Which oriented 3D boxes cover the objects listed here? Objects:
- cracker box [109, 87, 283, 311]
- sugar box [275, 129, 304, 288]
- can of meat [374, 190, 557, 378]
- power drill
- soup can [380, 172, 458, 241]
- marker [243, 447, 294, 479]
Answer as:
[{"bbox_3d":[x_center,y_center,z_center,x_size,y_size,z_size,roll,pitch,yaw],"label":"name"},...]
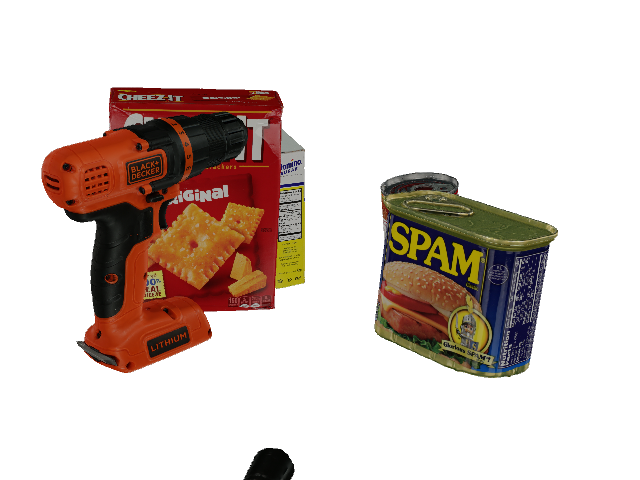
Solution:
[{"bbox_3d":[-0.123,-0.036,1.041,0.164,0.214,0.072,0,21,-10],"label":"cracker box"},{"bbox_3d":[-0.052,-0.040,1.298,0.048,0.176,0.093,-11,26,-18],"label":"sugar box"},{"bbox_3d":[0.080,0.024,0.619,0.057,0.084,0.102,-10,23,-42],"label":"can of meat"},{"bbox_3d":[-0.129,-0.003,0.844,0.184,0.188,0.057,-20,27,-41],"label":"power drill"},{"bbox_3d":[0.091,-0.001,0.942,0.068,0.102,0.068,-5,21,2],"label":"soup can"},{"bbox_3d":[-0.036,0.120,0.420,0.020,0.020,0.121,0,23,19],"label":"marker"}]
